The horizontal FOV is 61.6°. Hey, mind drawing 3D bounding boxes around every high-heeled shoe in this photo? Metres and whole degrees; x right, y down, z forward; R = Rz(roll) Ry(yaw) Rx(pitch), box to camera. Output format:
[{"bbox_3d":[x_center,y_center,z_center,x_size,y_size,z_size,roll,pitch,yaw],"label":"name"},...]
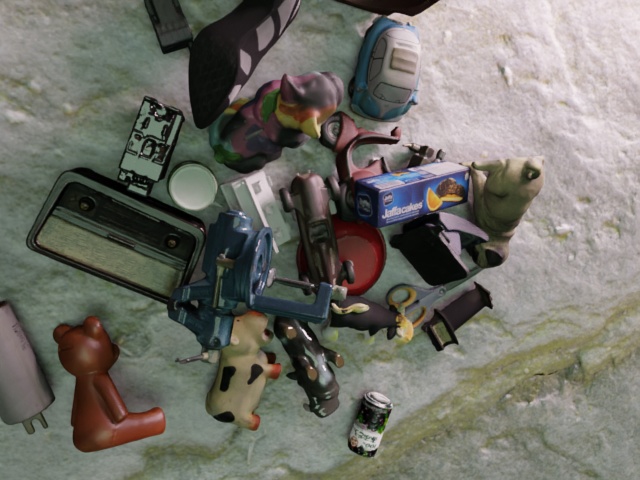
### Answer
[{"bbox_3d":[-0.105,-0.273,0.780,0.086,0.145,0.248,30,104,16],"label":"high-heeled shoe"}]

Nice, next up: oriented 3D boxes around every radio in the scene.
[{"bbox_3d":[-0.290,-0.007,0.799,0.229,0.073,0.131,25,95,-19],"label":"radio"}]

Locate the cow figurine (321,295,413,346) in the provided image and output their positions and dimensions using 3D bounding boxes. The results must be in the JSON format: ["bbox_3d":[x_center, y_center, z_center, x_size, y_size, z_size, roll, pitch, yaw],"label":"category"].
[{"bbox_3d":[0.088,0.131,0.897,0.167,0.098,0.068,9,60,-13],"label":"cow figurine"}]

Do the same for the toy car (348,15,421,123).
[{"bbox_3d":[0.114,-0.264,0.832,0.109,0.103,0.161,11,100,-16],"label":"toy car"}]

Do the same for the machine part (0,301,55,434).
[{"bbox_3d":[-0.464,0.180,0.794,0.079,0.079,0.243,-20,104,-9],"label":"machine part"}]

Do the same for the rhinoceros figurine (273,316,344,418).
[{"bbox_3d":[-0.021,0.204,0.892,0.073,0.112,0.190,-28,94,-36],"label":"rhinoceros figurine"}]

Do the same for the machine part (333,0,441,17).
[{"bbox_3d":[0.079,-0.394,0.744,0.201,0.201,0.087,11,95,-15],"label":"machine part"}]

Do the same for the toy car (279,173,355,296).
[{"bbox_3d":[-0.002,-0.002,0.827,0.089,0.053,0.202,-13,101,-11],"label":"toy car"}]

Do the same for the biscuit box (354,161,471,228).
[{"bbox_3d":[0.146,-0.074,0.838,0.203,0.059,0.062,-16,118,-32],"label":"biscuit box"}]

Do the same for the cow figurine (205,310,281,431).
[{"bbox_3d":[-0.132,0.204,0.879,0.127,0.086,0.194,18,97,-23],"label":"cow figurine"}]

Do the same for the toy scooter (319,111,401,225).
[{"bbox_3d":[0.077,-0.121,0.865,0.135,0.075,0.183,-14,96,-12],"label":"toy scooter"}]

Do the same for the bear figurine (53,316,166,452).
[{"bbox_3d":[-0.333,0.217,0.828,0.120,0.132,0.196,-21,74,26],"label":"bear figurine"}]

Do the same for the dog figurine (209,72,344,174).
[{"bbox_3d":[-0.064,-0.166,0.749,0.191,0.219,0.108,-30,103,-7],"label":"dog figurine"}]

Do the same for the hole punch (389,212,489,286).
[{"bbox_3d":[0.201,0.002,0.897,0.115,0.142,0.092,48,65,-9],"label":"hole punch"}]

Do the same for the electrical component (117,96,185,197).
[{"bbox_3d":[-0.240,-0.130,0.766,0.058,0.115,0.134,20,96,-12],"label":"electrical component"}]

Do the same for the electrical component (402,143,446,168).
[{"bbox_3d":[0.163,-0.116,0.905,0.078,0.045,0.102,14,101,-45],"label":"electrical component"}]

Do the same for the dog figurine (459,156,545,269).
[{"bbox_3d":[0.309,-0.041,0.892,0.121,0.172,0.190,-5,95,-2],"label":"dog figurine"}]

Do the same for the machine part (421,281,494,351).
[{"bbox_3d":[0.251,0.138,0.974,0.139,0.039,0.084,-39,115,-5],"label":"machine part"}]

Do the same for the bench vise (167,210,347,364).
[{"bbox_3d":[-0.086,0.077,0.756,0.241,0.128,0.223,10,77,6],"label":"bench vise"}]

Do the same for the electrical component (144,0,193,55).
[{"bbox_3d":[-0.208,-0.290,0.765,0.048,0.075,0.119,-20,108,-10],"label":"electrical component"}]
